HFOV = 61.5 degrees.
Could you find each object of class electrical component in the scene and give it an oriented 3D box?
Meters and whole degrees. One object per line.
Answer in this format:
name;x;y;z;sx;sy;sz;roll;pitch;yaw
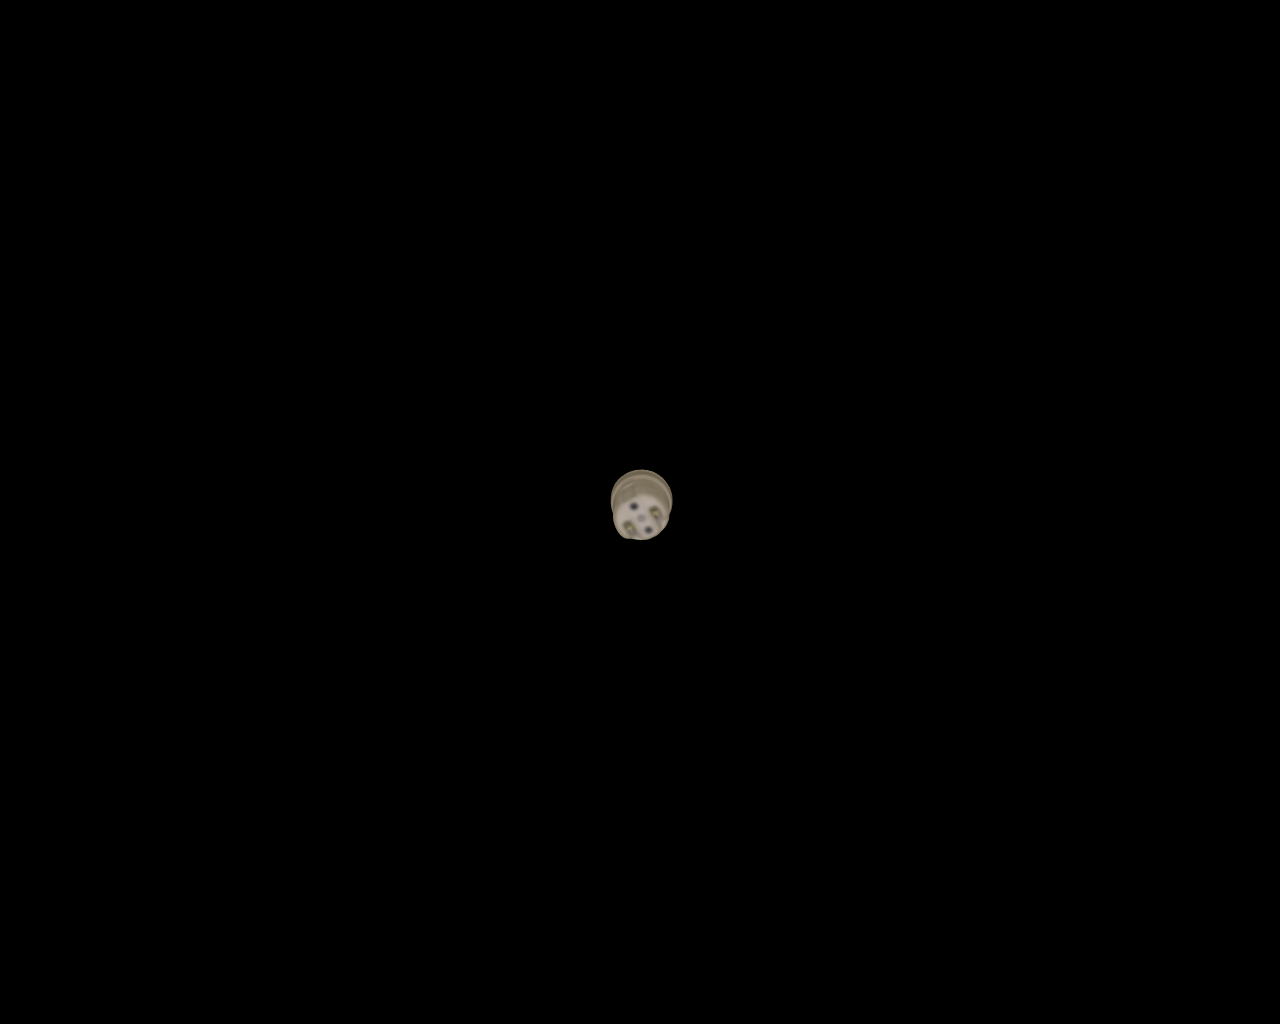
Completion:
electrical component;0.001;-0.003;0.650;0.040;0.040;0.046;0;16;0
